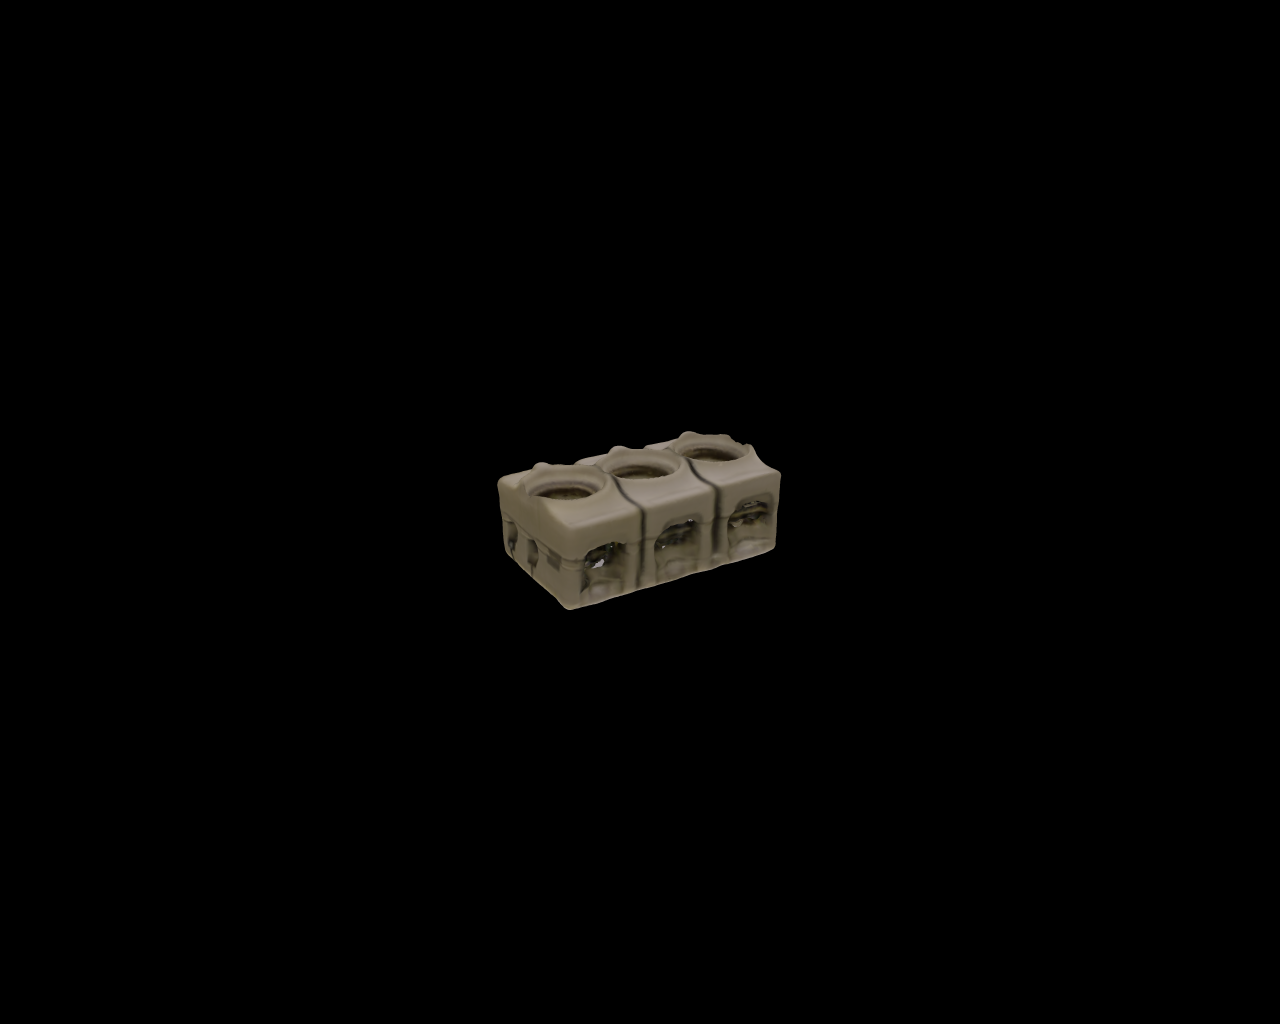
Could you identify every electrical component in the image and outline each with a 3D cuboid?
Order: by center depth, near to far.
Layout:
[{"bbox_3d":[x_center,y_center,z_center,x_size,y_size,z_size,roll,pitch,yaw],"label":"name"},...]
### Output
[{"bbox_3d":[0.001,-0.003,0.650,0.150,0.061,0.089,-14,27,-29],"label":"electrical component"}]
